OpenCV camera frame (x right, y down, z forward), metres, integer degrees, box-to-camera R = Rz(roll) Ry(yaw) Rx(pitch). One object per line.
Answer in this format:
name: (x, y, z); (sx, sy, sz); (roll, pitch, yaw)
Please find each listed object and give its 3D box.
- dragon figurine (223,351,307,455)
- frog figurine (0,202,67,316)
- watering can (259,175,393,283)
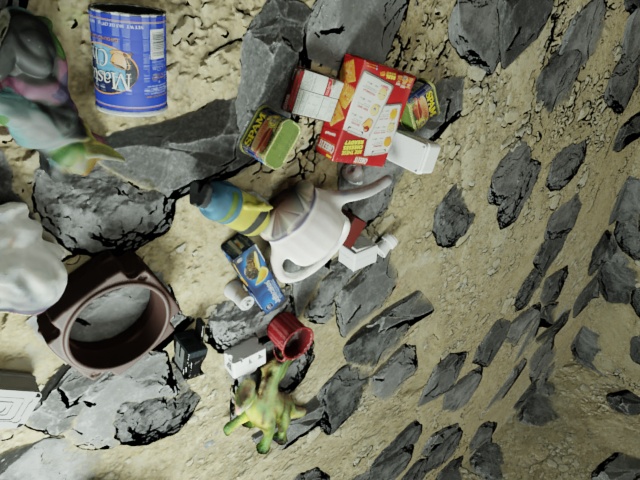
dragon figurine: (-0.109, 0.399, 1.336); (0.410, 0.123, 0.241); (5, 108, -63)
frog figurine: (-0.436, 0.025, 0.766); (0.138, 0.123, 0.158); (-20, 127, -77)
watering can: (0.003, -0.057, 1.128); (0.348, 0.105, 0.221); (-49, 138, -1)
